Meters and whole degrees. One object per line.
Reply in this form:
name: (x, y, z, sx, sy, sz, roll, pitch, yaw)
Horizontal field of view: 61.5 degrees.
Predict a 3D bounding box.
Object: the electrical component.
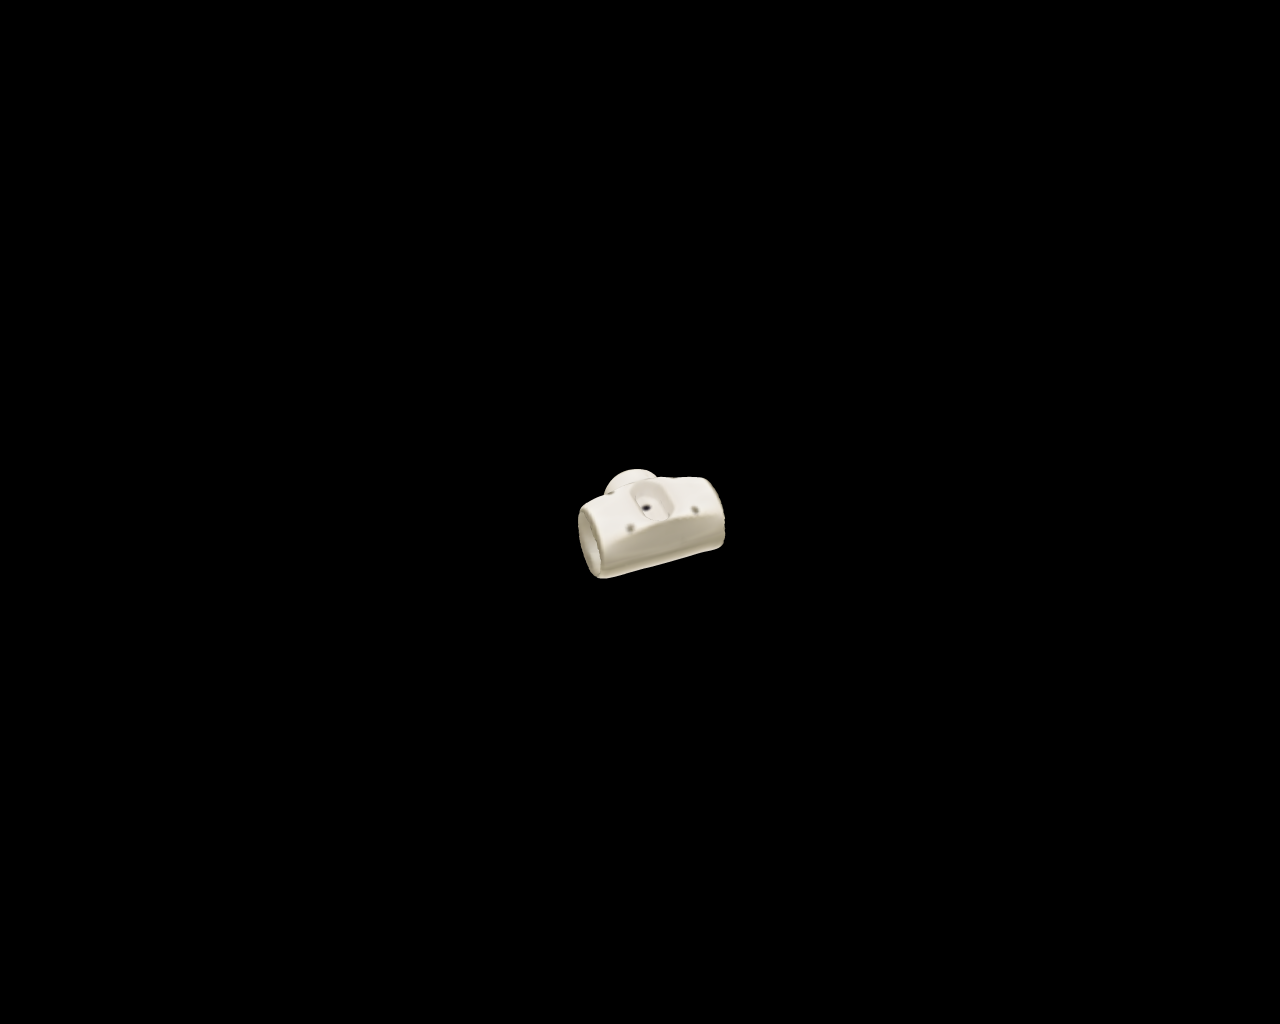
electrical component: (0.001, -0.003, 0.650, 0.077, 0.043, 0.079, -14, 44, -15)
